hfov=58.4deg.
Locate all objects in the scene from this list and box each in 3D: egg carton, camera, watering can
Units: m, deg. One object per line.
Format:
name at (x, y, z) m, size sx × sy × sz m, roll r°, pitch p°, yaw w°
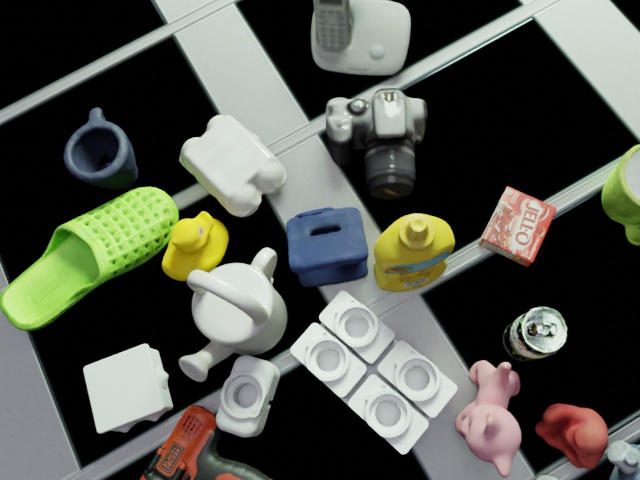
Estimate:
egg carton at (-0.123, -0.107, 0.820) m, size 0.107 × 0.069 × 0.150 m, roll -44°, pitch 74°, yaw -9°
camera at (0.079, -0.131, 0.793) m, size 0.143 × 0.101 × 0.137 m, roll -2°, pitch 72°, yaw 5°
watering can at (-0.104, 0.087, 0.691) m, size 0.101 × 0.194 × 0.173 m, roll 5°, pitch 73°, yaw 7°

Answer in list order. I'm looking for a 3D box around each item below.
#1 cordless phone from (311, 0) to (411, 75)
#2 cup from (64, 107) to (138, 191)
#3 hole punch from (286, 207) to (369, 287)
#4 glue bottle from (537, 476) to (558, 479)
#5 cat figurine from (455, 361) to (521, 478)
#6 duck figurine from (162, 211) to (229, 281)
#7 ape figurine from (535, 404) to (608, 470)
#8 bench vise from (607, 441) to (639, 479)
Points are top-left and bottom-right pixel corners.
cordless phone at (0.056, -0.320, 0.811) m, size 0.147 × 0.185 × 0.094 m, roll 5°, pitch 73°, yaw 7°
cup at (-0.306, -0.122, 0.828) m, size 0.091 × 0.095 × 0.117 m, roll -12°, pitch 72°, yaw 2°
hole punch at (0.007, 0.003, 0.762) m, size 0.108 × 0.091 × 0.101 m, roll -11°, pitch 72°, yaw 2°
glue bottle at (0.249, 0.294, 0.605) m, size 0.037 × 0.173 × 0.078 m, roll 39°, pitch 80°, yaw 16°
cat figurine at (0.202, 0.203, 0.667) m, size 0.067 × 0.118 × 0.128 m, roll 16°, pitch 75°, yaw 10°
duck figurine at (-0.178, 0.004, 0.781) m, size 0.077 × 0.086 × 0.104 m, roll 41°, pitch 80°, yaw 16°
ape figurine at (0.302, 0.227, 0.664) m, size 0.076 × 0.092 × 0.078 m, roll -13°, pitch 72°, yaw 1°
bench vise at (0.399, 0.284, 0.570) m, size 0.207 × 0.220 × 0.121 m, roll 13°, pitch 74°, yaw 9°
